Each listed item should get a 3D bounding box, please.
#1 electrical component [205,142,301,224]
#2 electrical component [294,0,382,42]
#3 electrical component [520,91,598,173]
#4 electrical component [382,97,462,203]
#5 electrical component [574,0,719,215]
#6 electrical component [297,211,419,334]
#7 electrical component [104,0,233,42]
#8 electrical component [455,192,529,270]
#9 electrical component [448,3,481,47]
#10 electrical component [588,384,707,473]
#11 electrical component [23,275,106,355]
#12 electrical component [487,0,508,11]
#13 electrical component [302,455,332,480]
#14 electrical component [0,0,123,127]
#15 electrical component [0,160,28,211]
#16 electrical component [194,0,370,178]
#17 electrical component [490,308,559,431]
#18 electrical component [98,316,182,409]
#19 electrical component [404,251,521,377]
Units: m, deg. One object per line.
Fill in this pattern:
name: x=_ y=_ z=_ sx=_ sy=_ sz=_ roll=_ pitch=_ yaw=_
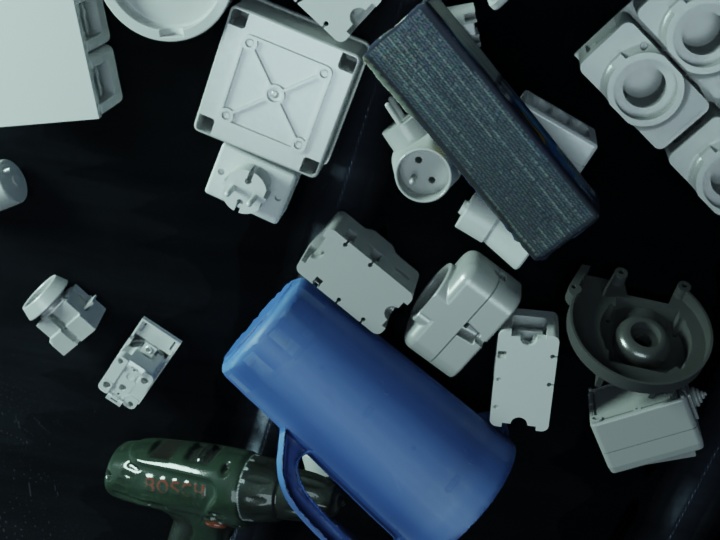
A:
electrical component: x=-0.090 y=-0.069 z=0.874 sx=0.066 sy=0.076 sz=0.047 roll=25 pitch=114 yaw=-1
electrical component: x=-0.026 y=-0.223 z=0.808 sx=0.089 sy=0.055 sz=0.050 roll=42 pitch=113 yaw=-9
electrical component: x=0.137 y=-0.088 z=0.844 sx=0.066 sy=0.047 sz=0.076 roll=29 pitch=115 yaw=-4
electrical component: x=0.044 y=-0.100 z=0.838 sx=0.044 sy=0.077 sz=0.079 roll=-30 pitch=105 yaw=20
electrical component: x=0.264 y=-0.126 z=0.799 sx=0.186 sy=0.060 sz=0.105 roll=43 pitch=113 yaw=-10
electrical component: x=0.000 y=0.000 z=0.900 sx=0.089 sy=0.055 sz=0.050 roll=39 pitch=113 yaw=-7
electrical component: x=-0.141 y=-0.234 z=0.820 sx=0.108 sy=0.060 sz=0.108 roll=3 pitch=113 yaw=8
electrical component: x=0.111 y=-0.035 z=0.875 sx=0.065 sy=0.044 sz=0.044 roll=31 pitch=114 yaw=1
electrical component: x=0.067 y=-0.182 z=0.820 sx=0.046 sy=0.040 sz=0.040 roll=-10 pitch=111 yaw=7
electrical component: x=0.248 y=0.126 z=0.909 sx=0.096 sy=0.061 sz=0.061 roll=-20 pitch=108 yaw=17
electrical component: x=-0.268 y=0.038 z=0.967 sx=0.066 sy=0.048 sz=0.055 roll=-37 pitch=110 yaw=21
electrical component: x=0.107 y=-0.242 z=0.756 sx=0.048 sy=0.099 sz=0.100 roll=40 pitch=114 yaw=-22
electrical component: x=-0.034 y=0.160 z=0.981 sx=0.043 sy=0.043 sz=0.062 roll=-9 pitch=110 yaw=13
electrical component: x=-0.252 y=-0.197 z=0.854 sx=0.089 sy=0.061 sz=0.150 roll=-3 pitch=112 yaw=11
electrical component: x=-0.327 y=-0.067 z=0.934 sx=0.078 sy=0.040 sz=0.040 roll=-18 pitch=109 yaw=17
electrical component: x=-0.061 y=-0.145 z=0.848 sx=0.109 sy=0.056 sz=0.108 roll=22 pitch=115 yaw=0
electrical component: x=0.139 y=0.082 z=0.911 sx=0.050 sy=0.055 sz=0.089 roll=6 pitch=113 yaw=7
electrical component: x=-0.201 y=0.088 z=0.967 sx=0.042 sy=0.063 sz=0.081 roll=34 pitch=114 yaw=-7
electrical component: x=0.083 y=0.034 z=0.902 sx=0.059 sy=0.053 sz=0.095 roll=36 pitch=114 yaw=-7
